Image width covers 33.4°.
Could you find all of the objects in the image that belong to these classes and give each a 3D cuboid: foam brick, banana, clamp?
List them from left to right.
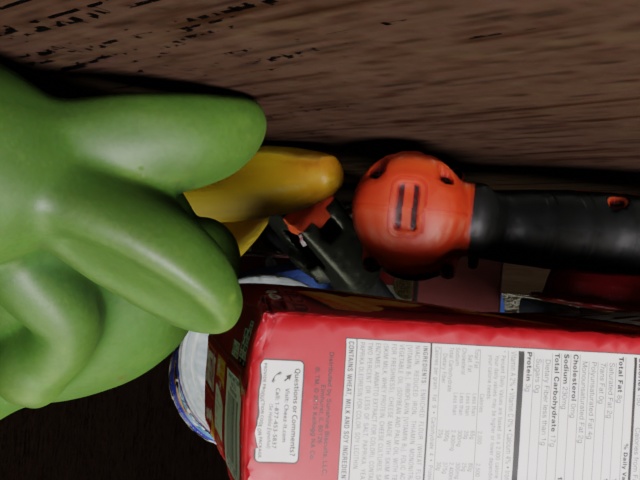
[{"bbox_3d":[-0.084,-0.028,0.481,0.198,0.037,0.069,5,177,9],"label":"banana"},{"bbox_3d":[-0.004,0.001,0.619,0.120,0.039,0.171,32,166,23],"label":"clamp"},{"bbox_3d":[0.082,0.048,0.641,0.051,0.078,0.053,4,177,12],"label":"foam brick"}]

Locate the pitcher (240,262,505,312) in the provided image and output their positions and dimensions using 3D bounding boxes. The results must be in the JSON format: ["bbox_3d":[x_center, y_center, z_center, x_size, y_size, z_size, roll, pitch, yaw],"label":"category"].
[{"bbox_3d":[0.014,0.066,0.832,0.243,0.145,0.149,-16,-166,18],"label":"pitcher"}]

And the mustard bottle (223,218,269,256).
[{"bbox_3d":[-0.100,0.021,0.612,0.096,0.058,0.192,-23,169,-27],"label":"mustard bottle"}]

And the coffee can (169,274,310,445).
[{"bbox_3d":[-0.043,0.083,0.682,0.102,0.103,0.140,6,169,-9],"label":"coffee can"}]

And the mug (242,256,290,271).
[{"bbox_3d":[-0.037,0.040,0.969,0.093,0.117,0.081,30,-178,23],"label":"mug"}]

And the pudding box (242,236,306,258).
[{"bbox_3d":[-0.050,-0.007,0.775,0.113,0.039,0.090,5,177,-16],"label":"pudding box"}]

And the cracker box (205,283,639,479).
[{"bbox_3d":[0.066,0.058,0.427,0.213,0.072,0.164,4,179,-10],"label":"cracker box"}]

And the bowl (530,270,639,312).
[{"bbox_3d":[0.210,0.019,0.635,0.162,0.055,0.162,8,179,0],"label":"bowl"}]

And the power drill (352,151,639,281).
[{"bbox_3d":[0.110,-0.001,0.483,0.188,0.057,0.184,4,179,8],"label":"power drill"}]

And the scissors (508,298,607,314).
[{"bbox_3d":[0.137,0.046,0.673,0.201,0.016,0.096,8,180,-44],"label":"scissors"}]

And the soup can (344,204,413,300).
[{"bbox_3d":[0.045,0.030,0.717,0.068,0.102,0.068,5,177,0],"label":"soup can"}]
